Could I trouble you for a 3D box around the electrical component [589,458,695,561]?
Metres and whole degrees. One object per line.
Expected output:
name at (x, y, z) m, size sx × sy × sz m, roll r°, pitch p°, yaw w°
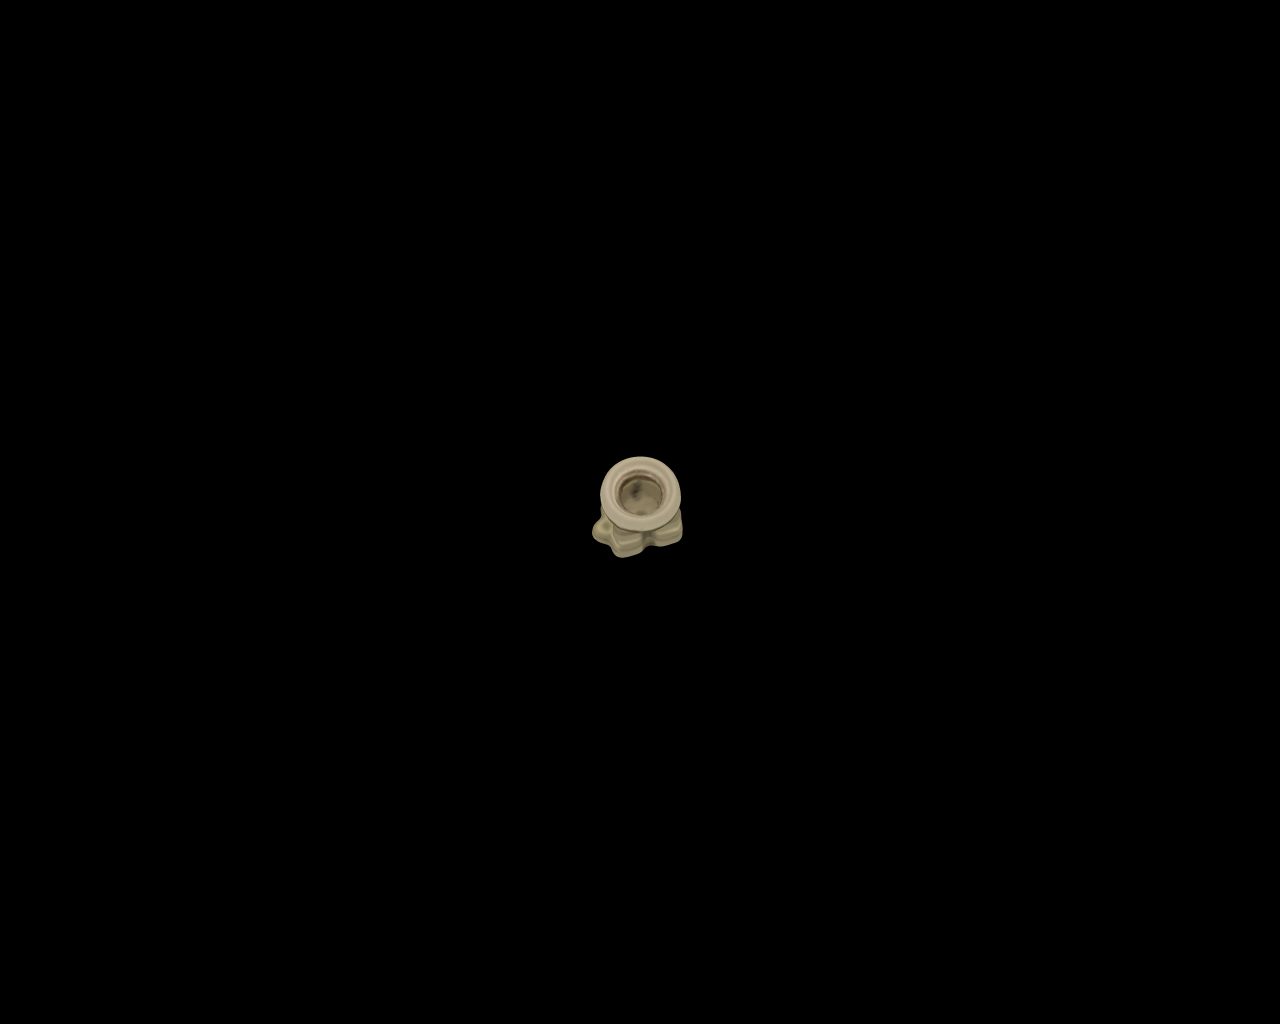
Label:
electrical component at (0.001, -0.003, 0.650) m, size 0.066 × 0.048 × 0.055 m, roll -17°, pitch -22°, yaw -7°
